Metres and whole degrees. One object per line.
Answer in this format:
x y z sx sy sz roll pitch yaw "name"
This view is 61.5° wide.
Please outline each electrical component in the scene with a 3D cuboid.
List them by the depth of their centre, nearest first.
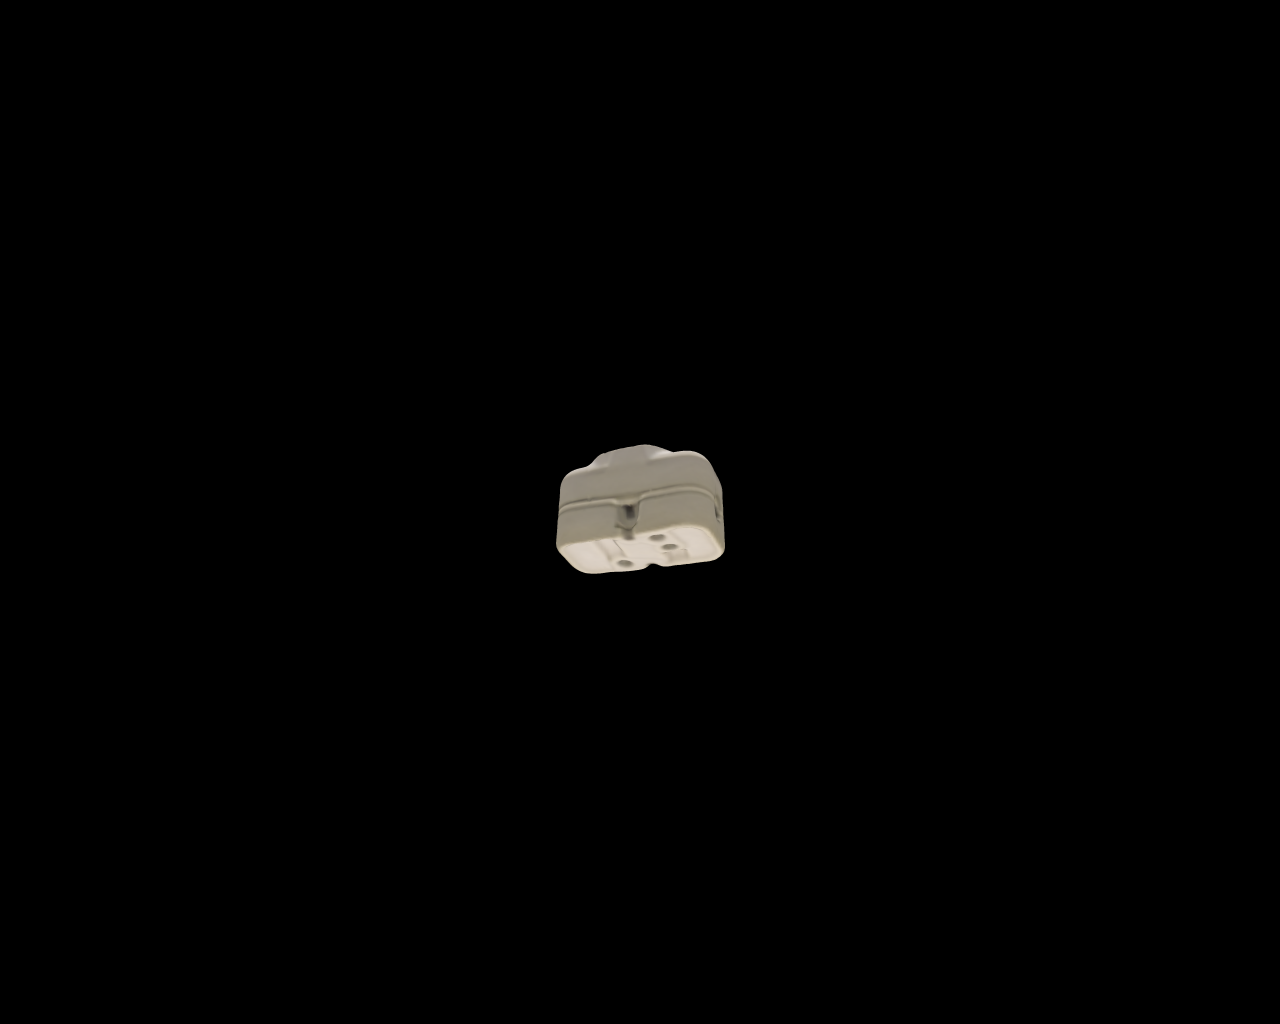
0.001 -0.003 0.650 0.095 0.059 0.053 -8 -28 16 "electrical component"
